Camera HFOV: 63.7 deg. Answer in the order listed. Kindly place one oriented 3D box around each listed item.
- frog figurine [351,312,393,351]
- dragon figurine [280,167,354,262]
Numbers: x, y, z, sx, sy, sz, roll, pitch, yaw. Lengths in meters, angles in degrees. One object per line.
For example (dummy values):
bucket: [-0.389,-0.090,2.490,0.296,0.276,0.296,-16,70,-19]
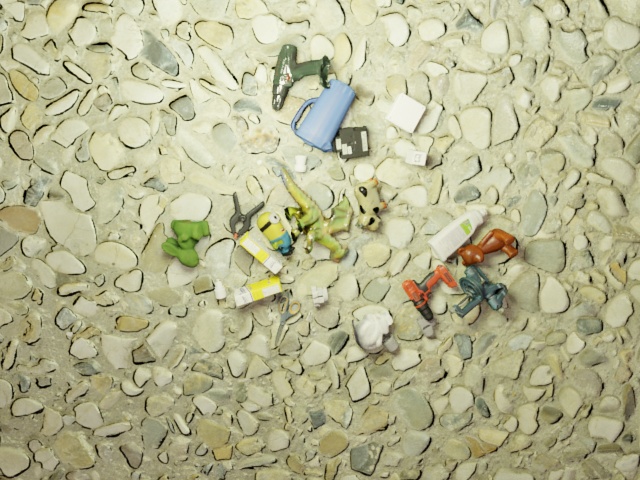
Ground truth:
frog figurine: [0.210,0.350,1.998,0.159,0.122,0.138,-19,84,8]
dragon figurine: [0.006,-0.096,1.913,0.244,0.123,0.406,-18,105,-21]
